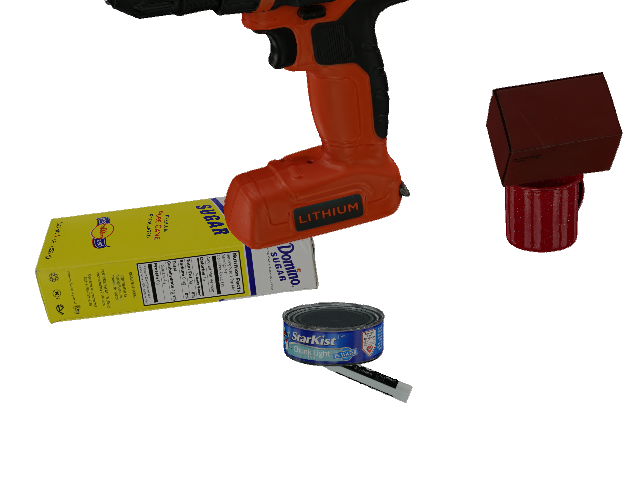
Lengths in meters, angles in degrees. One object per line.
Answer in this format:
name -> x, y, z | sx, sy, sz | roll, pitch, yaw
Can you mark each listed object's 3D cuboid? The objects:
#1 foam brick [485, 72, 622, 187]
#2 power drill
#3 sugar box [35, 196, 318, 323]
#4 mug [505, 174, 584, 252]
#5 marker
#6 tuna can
foam brick -> 0.159, -0.076, 0.731 | 0.078, 0.051, 0.053 | -9, -25, -1
power drill -> -0.020, -0.089, 0.578 | 0.184, 0.188, 0.057 | -13, 38, -17
sugar box -> -0.094, 0.007, 0.714 | 0.176, 0.048, 0.093 | -10, 24, -3
mug -> 0.264, -0.041, 1.236 | 0.117, 0.081, 0.093 | -22, 28, -36
marker -> 0.036, 0.137, 1.110 | 0.121, 0.020, 0.020 | 22, 3, 8
tuna can -> 0.011, 0.078, 0.896 | 0.086, 0.034, 0.086 | 0, 11, 0
